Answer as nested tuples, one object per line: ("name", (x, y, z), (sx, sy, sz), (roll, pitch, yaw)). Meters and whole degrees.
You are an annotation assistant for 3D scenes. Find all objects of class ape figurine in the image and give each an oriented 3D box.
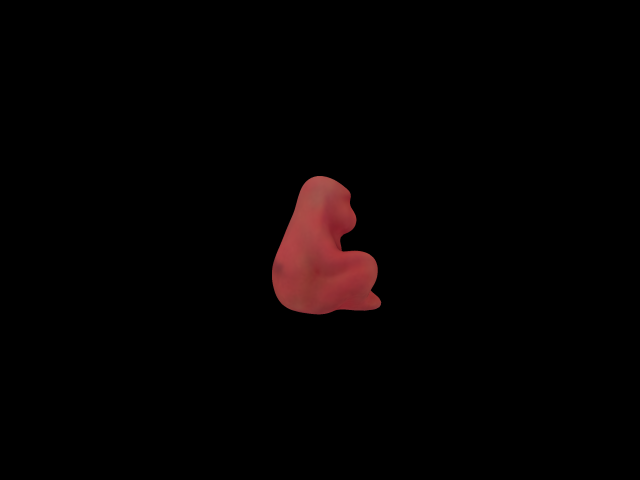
("ape figurine", (0.004, 0.001, 0.400), (0.076, 0.092, 0.077), (-3, 15, -9))
